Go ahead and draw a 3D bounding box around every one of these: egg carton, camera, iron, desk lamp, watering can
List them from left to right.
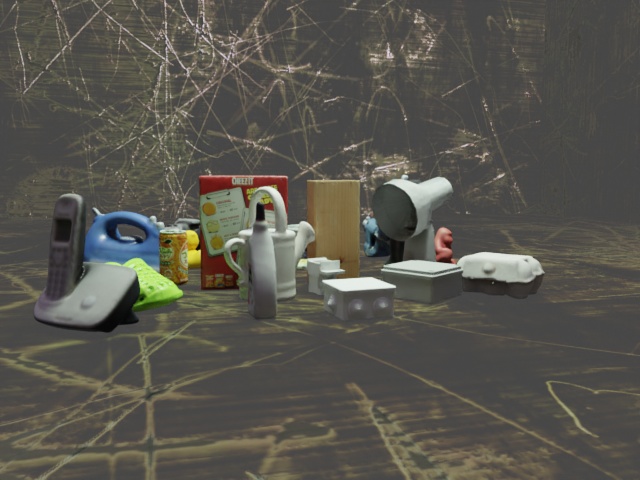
[{"bbox_3d":[-0.412,0.001,1.270,0.257,0.141,0.119,3,6,21],"label":"iron"},{"bbox_3d":[-0.344,-0.005,1.526,0.136,0.101,0.144,4,7,31],"label":"camera"},{"bbox_3d":[-0.088,0.004,1.008,0.100,0.194,0.173,4,7,29],"label":"watering can"},{"bbox_3d":[0.209,-0.024,1.190,0.204,0.213,0.117,-5,8,-41],"label":"desk lamp"},{"bbox_3d":[0.328,0.063,1.055,0.149,0.069,0.107,5,8,38],"label":"egg carton"}]

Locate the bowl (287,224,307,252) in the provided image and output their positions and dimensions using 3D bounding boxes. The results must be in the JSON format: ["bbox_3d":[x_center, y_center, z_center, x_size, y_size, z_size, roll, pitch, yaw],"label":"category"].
[{"bbox_3d":[-0.033,-0.004,1.659,0.167,0.075,0.167,0,6,0],"label":"bowl"}]

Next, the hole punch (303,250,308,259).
[{"bbox_3d":[0.014,0.005,1.493,0.101,0.091,0.108,-3,7,-30],"label":"hole punch"}]

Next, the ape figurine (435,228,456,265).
[{"bbox_3d":[0.301,0.016,1.394,0.075,0.092,0.078,4,7,32],"label":"ape figurine"}]

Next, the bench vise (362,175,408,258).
[{"bbox_3d":[0.173,-0.058,1.486,0.206,0.220,0.122,5,8,40],"label":"bench vise"}]

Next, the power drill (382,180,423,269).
[{"bbox_3d":[0.193,-0.036,1.332,0.075,0.208,0.230,3,7,24],"label":"power drill"}]

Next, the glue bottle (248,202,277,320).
[{"bbox_3d":[-0.090,0.029,0.867,0.037,0.173,0.078,-2,6,-19],"label":"glue bottle"}]

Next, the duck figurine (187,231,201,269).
[{"bbox_3d":[-0.305,0.021,1.350,0.078,0.086,0.104,-5,8,-43],"label":"duck figurine"}]

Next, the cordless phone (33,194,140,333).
[{"bbox_3d":[-0.320,0.030,0.787,0.147,0.185,0.094,3,7,24],"label":"cordless phone"}]
